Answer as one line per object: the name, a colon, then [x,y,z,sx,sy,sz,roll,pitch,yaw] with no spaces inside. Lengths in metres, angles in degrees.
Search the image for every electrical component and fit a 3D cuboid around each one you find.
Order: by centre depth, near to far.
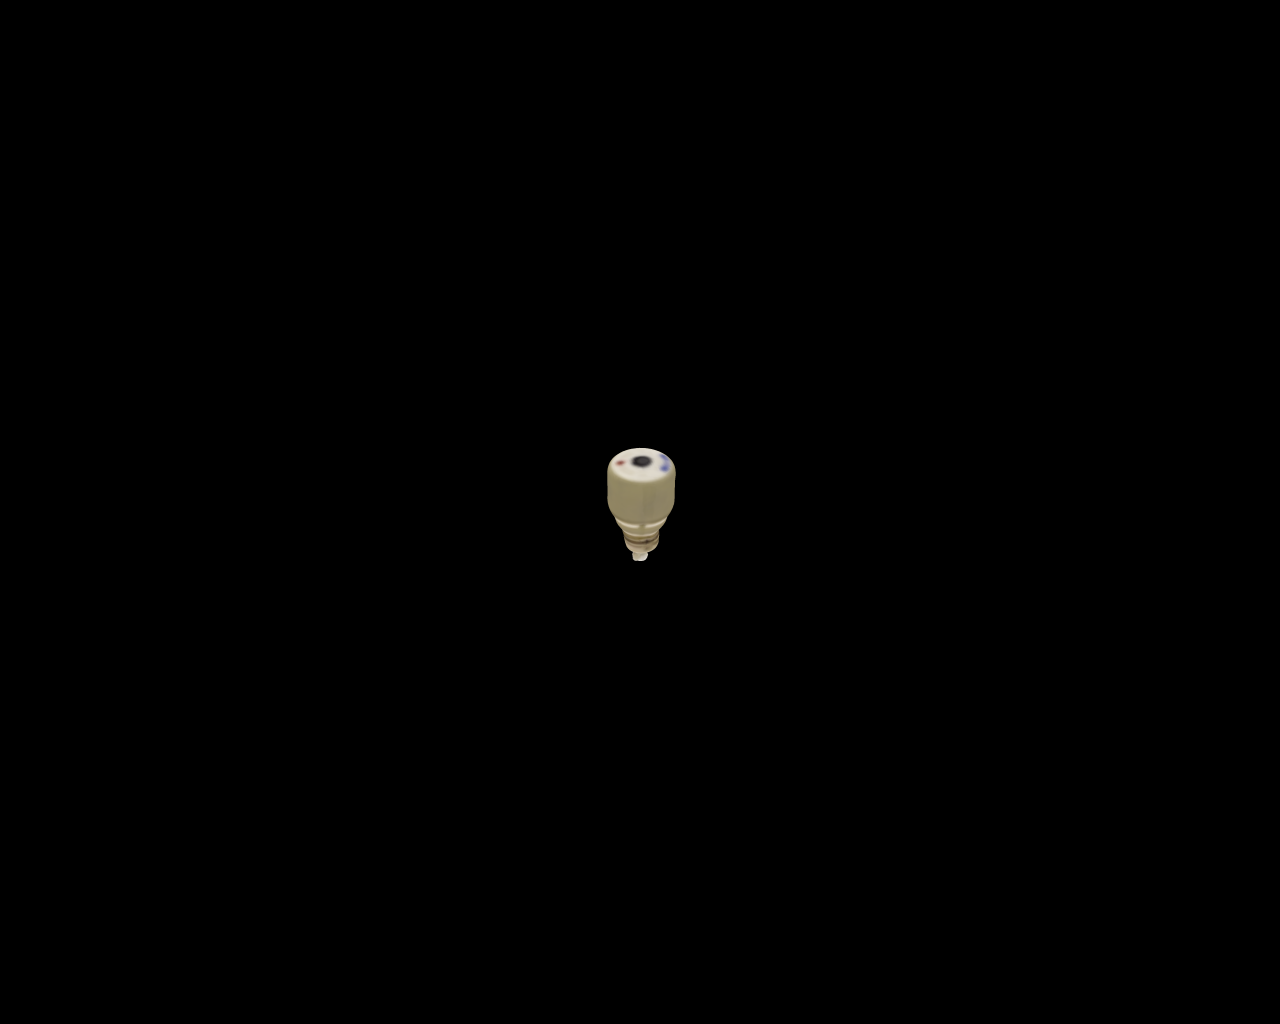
electrical component: [0.001,-0.003,0.650,0.040,0.078,0.040,0,36,0]
